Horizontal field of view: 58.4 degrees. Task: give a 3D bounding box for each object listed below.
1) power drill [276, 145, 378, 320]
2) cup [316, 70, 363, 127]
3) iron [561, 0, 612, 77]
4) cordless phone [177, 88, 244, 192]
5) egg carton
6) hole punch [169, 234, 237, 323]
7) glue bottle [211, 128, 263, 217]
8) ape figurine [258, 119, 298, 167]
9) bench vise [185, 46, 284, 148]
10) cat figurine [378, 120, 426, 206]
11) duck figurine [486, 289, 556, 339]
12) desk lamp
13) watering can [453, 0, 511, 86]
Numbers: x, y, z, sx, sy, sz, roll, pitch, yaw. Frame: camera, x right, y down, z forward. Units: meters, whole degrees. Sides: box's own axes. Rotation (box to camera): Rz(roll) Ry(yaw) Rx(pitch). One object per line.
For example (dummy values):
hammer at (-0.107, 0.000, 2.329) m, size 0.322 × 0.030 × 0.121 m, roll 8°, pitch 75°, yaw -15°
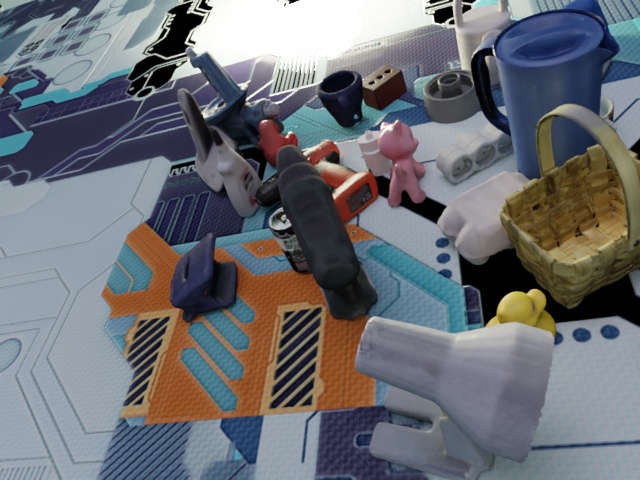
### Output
power drill at (0.007, 0.003, 0.785) m, size 0.075 × 0.209 × 0.229 m, roll -25°, pitch 42°, yaw 1°
cup at (0.051, -0.262, 1.114) m, size 0.091 × 0.095 × 0.117 m, roll -19°, pitch 42°, yaw 7°
iron at (0.432, -0.348, 0.984) m, size 0.118 × 0.142 × 0.259 m, roll 24°, pitch 61°, yaw 40°
cordless phone at (-0.218, -0.194, 1.105) m, size 0.094 × 0.185 × 0.147 m, roll -38°, pitch 44°, yaw -13°
egg carton at (0.249, -0.031, 0.808) m, size 0.150 × 0.070 × 0.107 m, roll -29°, pitch 42°, yaw -4°
hole punch at (-0.195, 0.059, 0.912) m, size 0.101 × 0.091 × 0.108 m, roll -17°, pitch 43°, yaw 9°
glue bottle at (-0.152, -0.125, 1.015) m, size 0.037 × 0.173 × 0.078 m, roll -3°, pitch 47°, yaw 23°
ape figurine at (-0.089, -0.195, 1.116) m, size 0.077 × 0.092 × 0.076 m, roll 0°, pitch 48°, yaw 25°
bench vise at (-0.171, -0.298, 1.162) m, size 0.206 × 0.220 × 0.121 m, roll -2°, pitch 47°, yaw 24°
cat figurine at (0.129, -0.137, 0.935) m, size 0.067 × 0.118 × 0.128 m, roll -10°, pitch 44°, yaw 16°
duck figurine at (0.229, 0.100, 0.674) m, size 0.105 × 0.086 × 0.077 m, roll -36°, pitch 43°, yaw -11°
desk lamp at (0.128, 0.158, 0.569) m, size 0.202 × 0.214 × 0.118 m, roll 4°, pitch 50°, yaw 28°
watering can at (0.302, -0.385, 1.044) m, size 0.101 × 0.194 × 0.172 m, roll -29°, pitch 42°, yaw -4°
